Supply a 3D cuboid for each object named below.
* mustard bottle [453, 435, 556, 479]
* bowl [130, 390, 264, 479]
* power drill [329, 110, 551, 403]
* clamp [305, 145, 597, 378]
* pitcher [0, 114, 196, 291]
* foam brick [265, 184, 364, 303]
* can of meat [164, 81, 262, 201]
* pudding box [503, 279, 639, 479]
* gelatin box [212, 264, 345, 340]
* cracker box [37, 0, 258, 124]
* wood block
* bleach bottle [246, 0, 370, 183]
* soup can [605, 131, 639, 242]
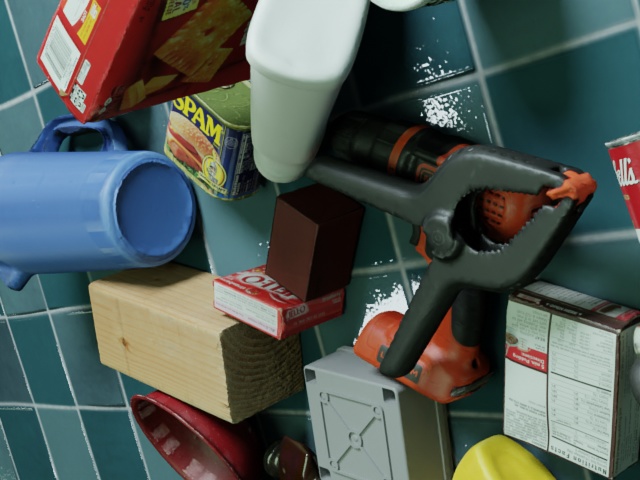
[{"bbox_3d":[0.118,0.240,0.816,0.096,0.058,0.192,48,135,26],"label":"mustard bottle"},{"bbox_3d":[-0.107,0.192,1.030,0.162,0.055,0.162,34,152,21],"label":"bowl"},{"bbox_3d":[0.071,0.010,0.776,0.185,0.057,0.188,28,125,39],"label":"power drill"},{"bbox_3d":[0.087,0.005,0.693,0.210,0.036,0.164,-13,95,44],"label":"clamp"},{"bbox_3d":[-0.234,-0.039,1.060,0.243,0.144,0.149,-1,117,45],"label":"pitcher"},{"bbox_3d":[-0.006,0.001,0.863,0.051,0.052,0.078,36,129,34],"label":"foam brick"},{"bbox_3d":[-0.087,-0.094,0.915,0.102,0.057,0.084,43,136,30],"label":"can of meat"},{"bbox_3d":[0.169,0.092,0.714,0.090,0.039,0.113,18,120,42],"label":"pudding box"},{"bbox_3d":[-0.035,0.048,0.899,0.089,0.073,0.030,20,116,43],"label":"gelatin box"},{"bbox_3d":[-0.071,-0.172,0.740,0.072,0.213,0.164,55,139,14],"label":"cracker box"},{"bbox_3d":[-0.119,0.088,0.999,0.206,0.090,0.091,14,116,45],"label":"wood block"},{"bbox_3d":[-0.019,-0.099,0.766,0.068,0.102,0.251,17,159,-1],"label":"bleach bottle"},{"bbox_3d":[0.210,-0.018,0.599,0.069,0.068,0.102,-18,92,50],"label":"soup can"}]
